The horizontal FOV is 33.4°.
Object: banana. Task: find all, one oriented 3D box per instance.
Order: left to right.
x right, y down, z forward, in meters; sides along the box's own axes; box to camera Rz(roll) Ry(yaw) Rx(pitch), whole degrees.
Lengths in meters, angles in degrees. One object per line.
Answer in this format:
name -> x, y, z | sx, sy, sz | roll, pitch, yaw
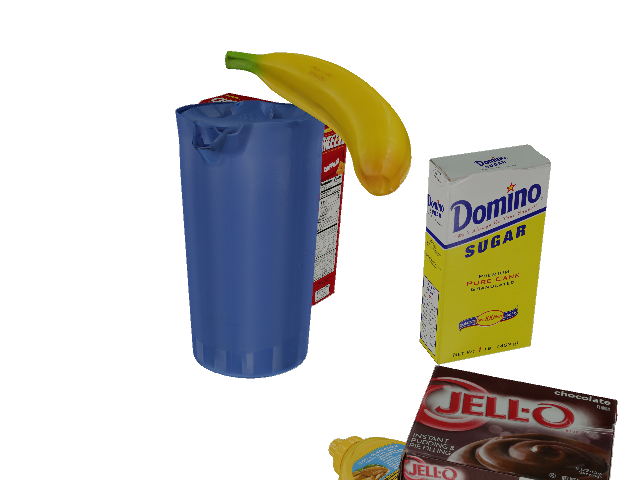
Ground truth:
banana -> 0.011, -0.077, 0.670 | 0.069, 0.037, 0.198 | -17, 36, -24

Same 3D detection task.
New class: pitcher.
pitcher -> -0.058, -0.007, 0.980 | 0.149, 0.243, 0.145 | -4, 16, -20

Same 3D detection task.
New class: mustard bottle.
mustard bottle -> 0.073, 0.224, 0.960 | 0.096, 0.058, 0.192 | -19, 27, -33

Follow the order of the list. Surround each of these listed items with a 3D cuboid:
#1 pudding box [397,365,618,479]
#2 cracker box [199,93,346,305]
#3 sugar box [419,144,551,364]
pudding box -> 0.109, 0.118, 0.611 | 0.113, 0.039, 0.090 | 11, 29, 13
cracker box -> -0.062, -0.046, 1.218 | 0.164, 0.214, 0.072 | 15, 23, 26
sugar box -> 0.135, 0.013, 0.889 | 0.093, 0.176, 0.048 | -10, 32, -17
